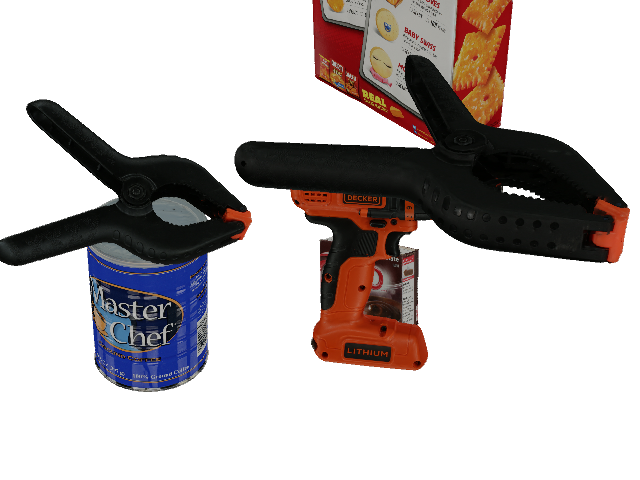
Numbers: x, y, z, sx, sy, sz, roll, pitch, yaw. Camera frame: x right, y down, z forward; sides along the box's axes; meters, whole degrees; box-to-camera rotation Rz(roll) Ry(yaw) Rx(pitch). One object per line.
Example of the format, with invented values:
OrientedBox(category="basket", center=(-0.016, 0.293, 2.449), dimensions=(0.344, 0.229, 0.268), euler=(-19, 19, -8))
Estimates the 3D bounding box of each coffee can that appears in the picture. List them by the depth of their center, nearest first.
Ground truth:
OrientedBox(category="coffee can", center=(-0.148, 0.045, 0.923), dimensions=(0.103, 0.140, 0.103), euler=(3, 35, -2))

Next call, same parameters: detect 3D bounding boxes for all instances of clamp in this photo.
OrientedBox(category="clamp", center=(0.067, -0.038, 0.588), dimensions=(0.164, 0.036, 0.210), euler=(-28, 44, -30))
OrientedBox(category="clamp", center=(-0.134, -0.037, 0.734), dimensions=(0.171, 0.120, 0.039), euler=(4, -16, -18))

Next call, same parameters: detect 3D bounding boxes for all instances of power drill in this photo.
OrientedBox(category="power drill", center=(0.064, 0.019, 0.950), dimensions=(0.184, 0.188, 0.057), euler=(5, 17, 10))

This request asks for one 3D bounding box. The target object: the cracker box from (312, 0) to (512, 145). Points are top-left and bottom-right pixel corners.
OrientedBox(category="cracker box", center=(0.070, -0.198, 0.830), dimensions=(0.072, 0.214, 0.164), euler=(-30, 47, -30))

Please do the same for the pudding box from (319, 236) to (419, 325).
OrientedBox(category="pudding box", center=(0.052, 0.046, 1.161), dimensions=(0.114, 0.090, 0.039), euler=(9, 19, 35))
